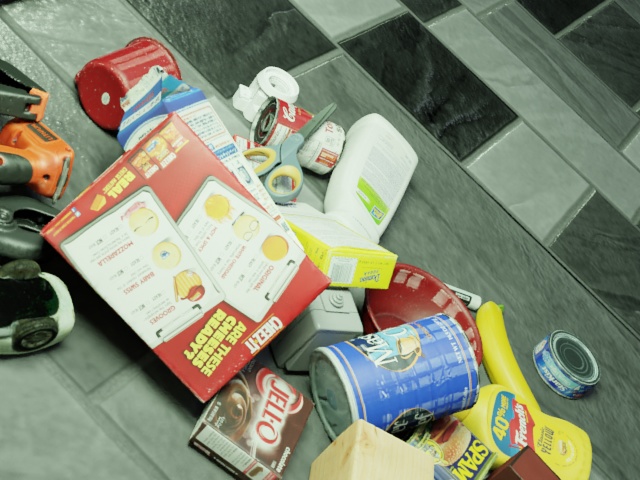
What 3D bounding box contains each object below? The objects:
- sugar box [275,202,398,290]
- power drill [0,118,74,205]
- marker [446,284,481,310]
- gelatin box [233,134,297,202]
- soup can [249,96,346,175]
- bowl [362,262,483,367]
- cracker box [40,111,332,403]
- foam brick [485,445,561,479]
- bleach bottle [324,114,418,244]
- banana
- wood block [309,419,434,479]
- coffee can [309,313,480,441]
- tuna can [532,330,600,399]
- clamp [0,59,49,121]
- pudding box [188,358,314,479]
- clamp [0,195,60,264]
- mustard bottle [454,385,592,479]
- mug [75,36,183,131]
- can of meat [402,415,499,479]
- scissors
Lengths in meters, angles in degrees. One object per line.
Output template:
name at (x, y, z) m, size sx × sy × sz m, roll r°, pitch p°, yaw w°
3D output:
sugar box at (-0.008, 0.002, 1.158) m, size 0.093 × 0.048 × 0.176 m, roll 6°, pitch 14°, yaw -37°
power drill at (-0.340, -0.088, 0.992) m, size 0.187 × 0.057 × 0.185 m, roll -2°, pitch 33°, yaw -47°
marker at (0.147, 0.060, 1.323) m, size 0.121 × 0.020 × 0.020 m, roll 21°, pitch 40°, yaw -24°
gelatin box at (-0.072, -0.077, 1.264) m, size 0.089 × 0.030 × 0.073 m, roll 22°, pitch 42°, yaw -24°
soup can at (-0.027, -0.128, 1.324) m, size 0.102 × 0.069 × 0.068 m, roll 21°, pitch 40°, yaw -25°
bowl at (0.104, 0.104, 1.208) m, size 0.162 × 0.055 × 0.162 m, roll 24°, pitch 39°, yaw -21°
cracker box at (-0.122, 0.014, 0.982) m, size 0.213 × 0.164 × 0.072 m, roll 48°, pitch -3°, yaw -10°
foam brick at (0.201, 0.262, 1.113) m, size 0.053 × 0.078 × 0.051 m, roll 46°, pitch 37°, yaw 11°
bleach bottle at (0.047, -0.056, 1.317) m, size 0.102 × 0.068 × 0.250 m, roll 45°, pitch 37°, yaw -11°
banana at (0.225, 0.143, 1.291) m, size 0.069 × 0.037 × 0.198 m, roll 18°, pitch 42°, yaw -27°
wood block at (0.038, 0.276, 0.941) m, size 0.090 × 0.090 × 0.206 m, roll 29°, pitch 37°, yaw -15°
coffee can at (0.073, 0.139, 1.063) m, size 0.140 × 0.103 × 0.103 m, roll -14°, pitch 59°, yaw -20°
tuna can at (0.314, 0.158, 1.358) m, size 0.086 × 0.034 × 0.086 m, roll 24°, pitch 39°, yaw -21°
clamp at (-0.364, -0.175, 1.051) m, size 0.210 × 0.036 × 0.164 m, roll 20°, pitch 26°, yaw -6°
pudding box at (-0.063, 0.170, 1.004) m, size 0.090 × 0.039 × 0.113 m, roll 37°, pitch 36°, yaw -6°
clamp at (-0.299, -0.004, 0.976) m, size 0.171 × 0.039 × 0.120 m, roll 7°, pitch 47°, yaw -32°
mustard bottle at (0.210, 0.215, 1.184) m, size 0.191 × 0.058 × 0.096 m, roll 31°, pitch 50°, yaw -12°
mug at (-0.223, -0.175, 1.192) m, size 0.117 × 0.093 × 0.081 m, roll 21°, pitch 34°, yaw 27°
can of meat at (0.124, 0.226, 1.099) m, size 0.084 × 0.058 × 0.101 m, roll 43°, pitch 36°, yaw 8°
scissors at (-0.021, -0.101, 1.246) m, size 0.201 × 0.016 × 0.096 m, roll -30°, pitch 60°, yaw -35°
